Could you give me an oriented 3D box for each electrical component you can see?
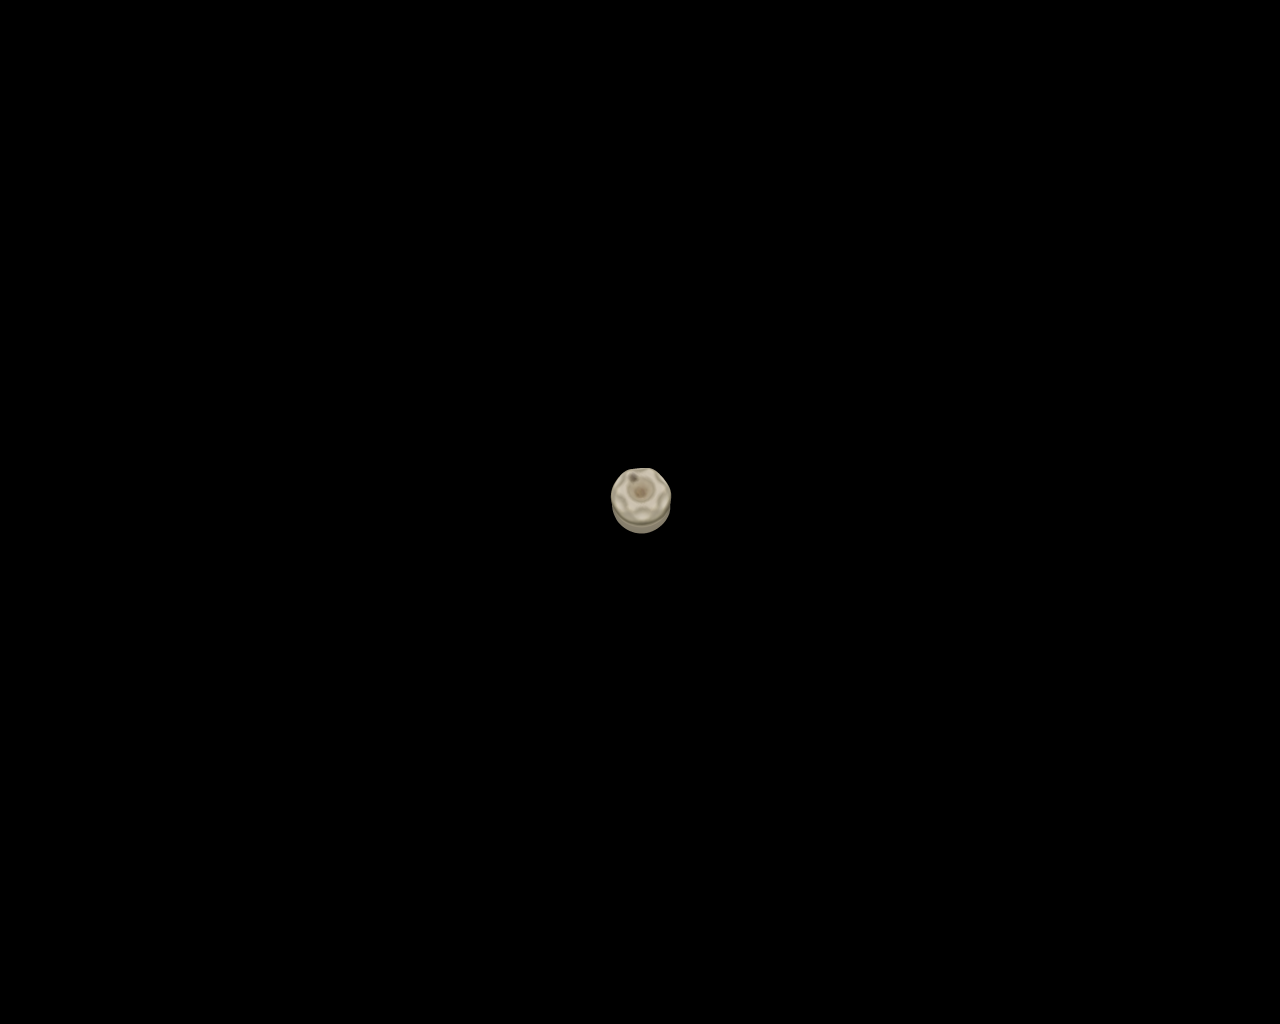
[{"bbox_3d":[0.001,-0.003,0.650,0.035,0.035,0.061,0,-20,0],"label":"electrical component"}]
